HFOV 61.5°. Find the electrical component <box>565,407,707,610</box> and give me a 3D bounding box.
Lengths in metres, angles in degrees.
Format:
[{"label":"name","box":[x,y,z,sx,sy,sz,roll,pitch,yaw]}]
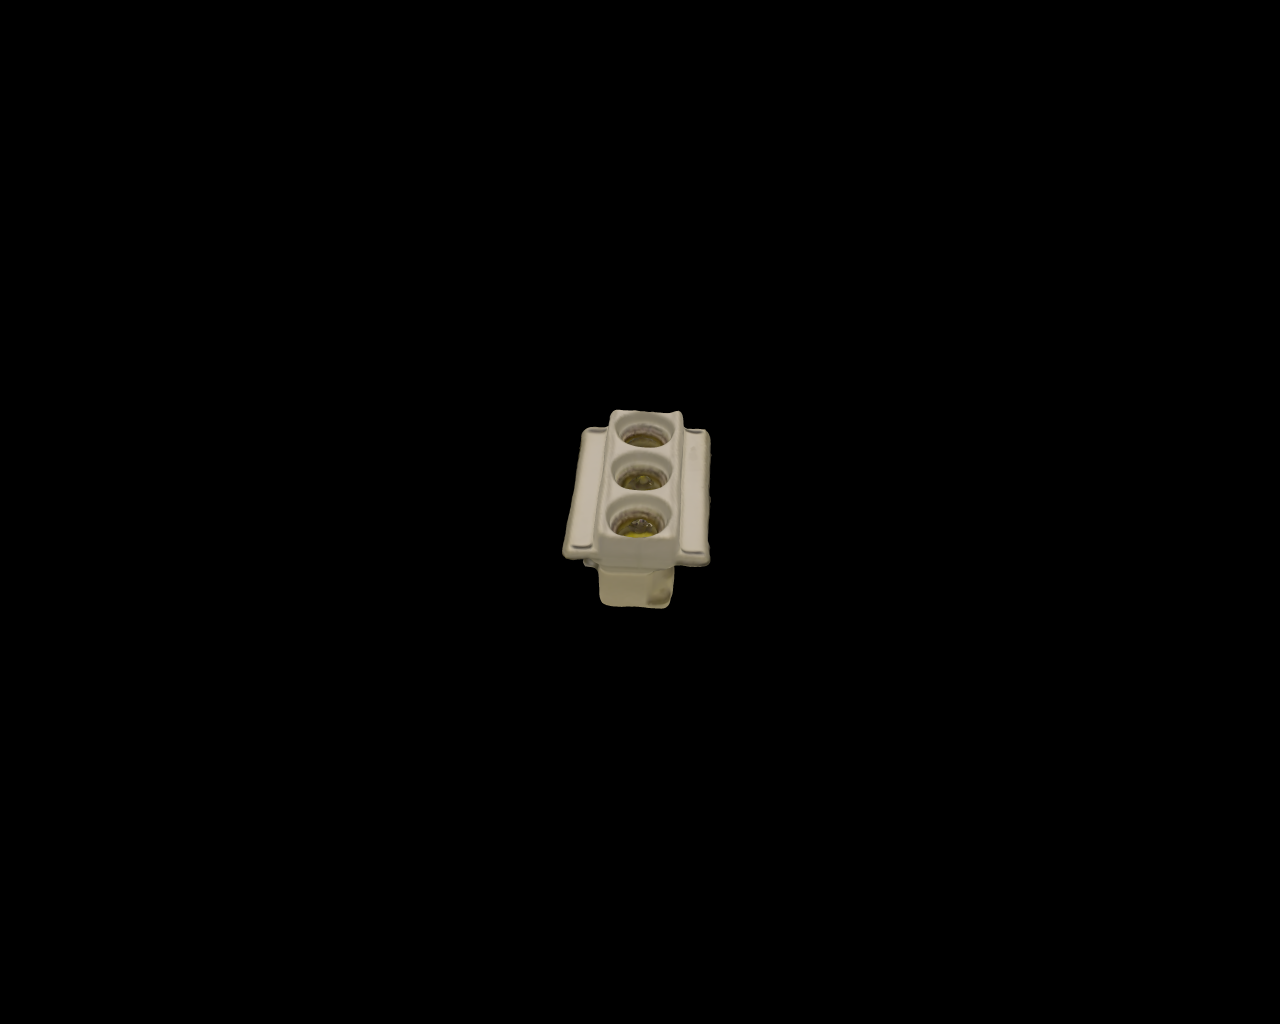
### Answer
[{"label":"electrical component","box":[0.001,-0.003,0.650,0.079,0.063,0.121,2,40,2]}]
